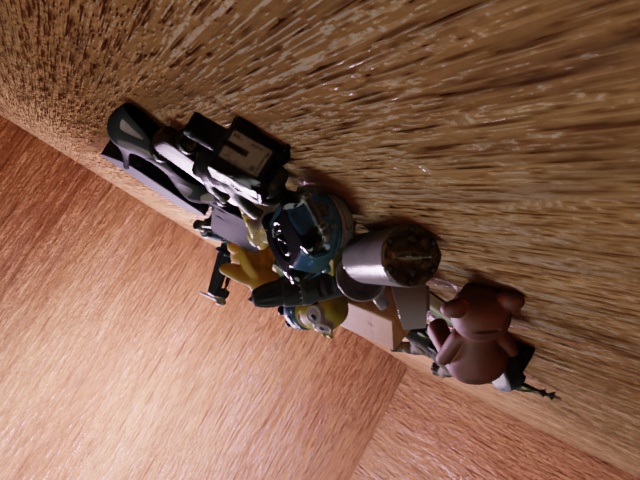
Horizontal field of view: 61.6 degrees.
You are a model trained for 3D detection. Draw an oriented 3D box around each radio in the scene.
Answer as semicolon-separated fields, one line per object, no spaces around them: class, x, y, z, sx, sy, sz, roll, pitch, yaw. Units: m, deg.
radio;-0.331;-0.140;1.136;0.131;0.073;0.229;18;166;47

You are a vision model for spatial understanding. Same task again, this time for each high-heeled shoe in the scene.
high-heeled shoe;-0.233;-0.147;0.913;0.249;0.086;0.145;12;139;-16

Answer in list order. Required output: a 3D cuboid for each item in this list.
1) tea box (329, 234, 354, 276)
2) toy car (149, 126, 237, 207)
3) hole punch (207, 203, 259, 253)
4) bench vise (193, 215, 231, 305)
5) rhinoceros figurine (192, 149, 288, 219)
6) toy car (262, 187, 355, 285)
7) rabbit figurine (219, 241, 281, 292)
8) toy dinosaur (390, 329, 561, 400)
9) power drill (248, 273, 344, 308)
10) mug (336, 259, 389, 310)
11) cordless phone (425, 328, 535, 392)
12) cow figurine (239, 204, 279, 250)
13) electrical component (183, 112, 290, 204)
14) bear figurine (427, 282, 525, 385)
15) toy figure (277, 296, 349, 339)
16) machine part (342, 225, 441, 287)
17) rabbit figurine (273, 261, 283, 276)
tea box;-0.002;-0.003;0.871;0.098;0.068;0.169;31;171;6
toy car;-0.181;-0.115;0.871;0.089;0.053;0.202;-10;145;43
hole punch;-0.143;-0.050;1.037;0.142;0.092;0.115;31;154;2
bench vise;-0.223;0.039;1.292;0.129;0.240;0.223;19;-178;34
rhinoceros figurine;-0.108;-0.092;0.749;0.191;0.073;0.112;22;157;47
toy car;-0.007;-0.016;0.722;0.109;0.103;0.161;60;152;15
rabbit figurine;-0.129;0.060;1.162;0.162;0.122;0.173;30;-156;-46
toy dinosaur;0.327;0.271;1.213;0.471;0.105;0.199;23;169;-19
power drill;-0.022;0.071;1.032;0.232;0.086;0.207;-11;-178;-5
mug;0.082;0.062;0.896;0.109;0.081;0.107;50;-169;2
cordless phone;0.286;0.200;0.995;0.184;0.088;0.146;27;170;14
cow figurine;-0.081;-0.035;0.900;0.167;0.098;0.068;98;150;-76
electrical component;-0.102;-0.103;0.639;0.119;0.075;0.047;26;169;2
bear figurine;0.218;0.116;0.770;0.132;0.120;0.195;-97;-7;-50
toy figure;-0.016;0.143;1.108;0.082;0.089;0.180;36;158;-24
machine part;0.089;0.023;0.715;0.079;0.079;0.243;32;170;-9
rabbit figurine;-0.038;0.085;1.301;0.159;0.121;0.170;59;172;-26
